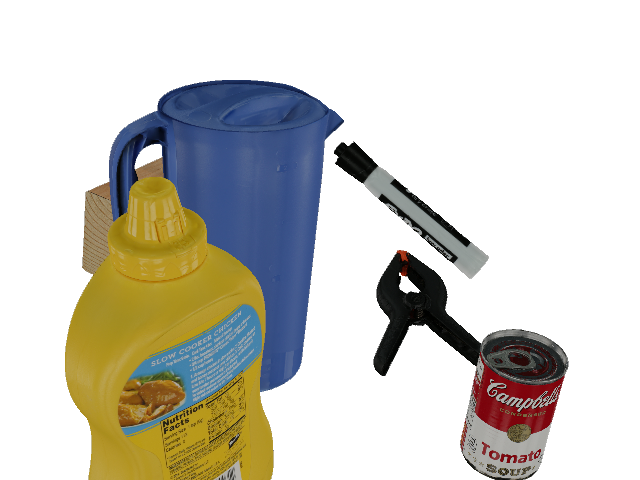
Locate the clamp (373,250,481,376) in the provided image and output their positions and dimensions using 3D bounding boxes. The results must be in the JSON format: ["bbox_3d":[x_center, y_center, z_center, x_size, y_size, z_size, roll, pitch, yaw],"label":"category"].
[{"bbox_3d":[0.116,0.080,1.179,0.120,0.171,0.039,5,-43,-5],"label":"clamp"}]

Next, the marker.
[{"bbox_3d":[0.057,-0.021,0.689,0.121,0.020,0.020,41,3,4],"label":"marker"}]

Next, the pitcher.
[{"bbox_3d":[-0.074,-0.001,0.865,0.149,0.243,0.144,11,25,17],"label":"pitcher"}]

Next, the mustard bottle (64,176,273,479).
[{"bbox_3d":[-0.067,0.057,0.481,0.096,0.192,0.058,-28,43,-34],"label":"mustard bottle"}]

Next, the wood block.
[{"bbox_3d":[-0.144,-0.030,1.115,0.090,0.091,0.205,23,30,22],"label":"wood block"}]

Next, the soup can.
[{"bbox_3d":[0.151,0.131,0.845,0.068,0.102,0.068,5,30,-3],"label":"soup can"}]
